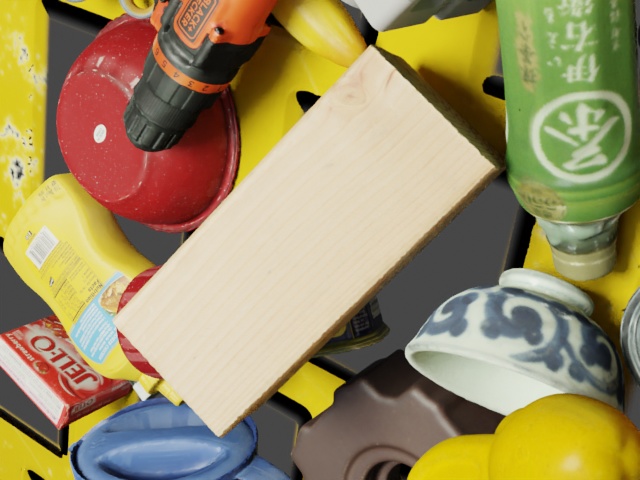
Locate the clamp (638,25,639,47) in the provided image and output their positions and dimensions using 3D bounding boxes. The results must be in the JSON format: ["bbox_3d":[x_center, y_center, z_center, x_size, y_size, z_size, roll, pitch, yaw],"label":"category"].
[{"bbox_3d":[0.178,-0.175,0.450,0.165,0.036,0.210,-18,110,42],"label":"clamp"}]

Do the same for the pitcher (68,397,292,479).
[{"bbox_3d":[-0.093,0.250,0.786,0.149,0.144,0.243,-140,42,-62],"label":"pitcher"}]

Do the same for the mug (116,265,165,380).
[{"bbox_3d":[-0.079,0.064,0.739,0.082,0.093,0.117,-6,132,45],"label":"mug"}]

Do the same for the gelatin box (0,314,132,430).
[{"bbox_3d":[-0.204,0.101,0.853,0.089,0.073,0.030,40,125,22],"label":"gelatin box"}]

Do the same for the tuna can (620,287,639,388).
[{"bbox_3d":[0.197,0.050,0.539,0.086,0.033,0.086,14,113,35],"label":"tuna can"}]

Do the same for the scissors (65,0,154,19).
[{"bbox_3d":[-0.150,-0.245,0.708,0.096,0.016,0.202,-8,101,12],"label":"scissors"}]

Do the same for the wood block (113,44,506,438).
[{"bbox_3d":[-0.004,0.000,0.592,0.091,0.090,0.206,46,104,7],"label":"wood block"}]

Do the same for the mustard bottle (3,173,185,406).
[{"bbox_3d":[-0.158,0.046,0.806,0.192,0.058,0.096,50,119,14],"label":"mustard bottle"}]

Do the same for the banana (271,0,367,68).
[{"bbox_3d":[-0.026,-0.192,0.633,0.070,0.037,0.198,-9,99,43],"label":"banana"}]

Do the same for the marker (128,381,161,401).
[{"bbox_3d":[-0.168,0.077,0.851,0.121,0.020,0.020,50,129,14],"label":"marker"}]

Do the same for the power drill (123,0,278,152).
[{"bbox_3d":[-0.108,-0.170,0.649,0.188,0.057,0.185,51,128,13],"label":"power drill"}]

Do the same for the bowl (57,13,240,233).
[{"bbox_3d":[-0.134,-0.077,0.748,0.162,0.055,0.162,13,113,35],"label":"bowl"}]

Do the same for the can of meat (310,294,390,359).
[{"bbox_3d":[-0.016,0.031,0.675,0.102,0.057,0.084,-13,94,17],"label":"can of meat"}]
